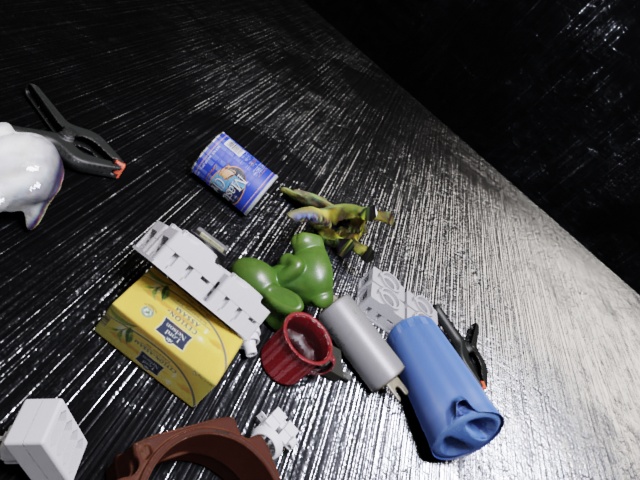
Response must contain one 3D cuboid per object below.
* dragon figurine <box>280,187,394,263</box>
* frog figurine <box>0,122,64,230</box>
[{"bbox_3d":[0.003,-0.056,1.117,0.245,0.122,0.408,26,6,40],"label":"dragon figurine"},{"bbox_3d":[-0.430,-0.096,0.673,0.158,0.121,0.140,28,52,-46],"label":"frog figurine"}]
